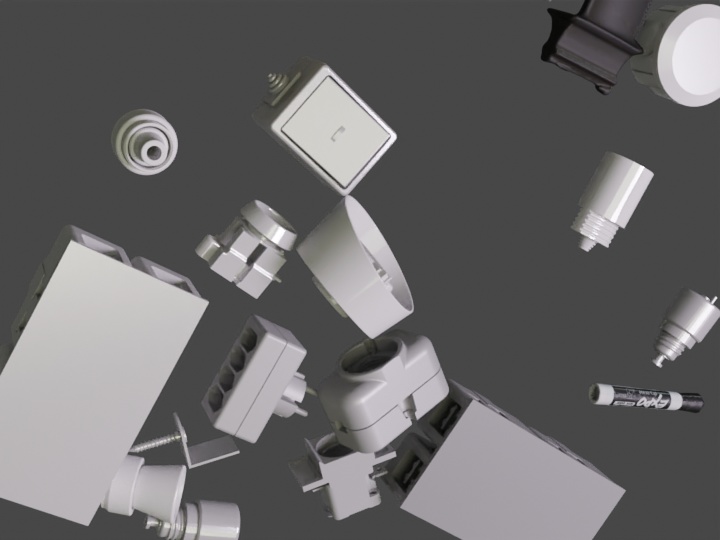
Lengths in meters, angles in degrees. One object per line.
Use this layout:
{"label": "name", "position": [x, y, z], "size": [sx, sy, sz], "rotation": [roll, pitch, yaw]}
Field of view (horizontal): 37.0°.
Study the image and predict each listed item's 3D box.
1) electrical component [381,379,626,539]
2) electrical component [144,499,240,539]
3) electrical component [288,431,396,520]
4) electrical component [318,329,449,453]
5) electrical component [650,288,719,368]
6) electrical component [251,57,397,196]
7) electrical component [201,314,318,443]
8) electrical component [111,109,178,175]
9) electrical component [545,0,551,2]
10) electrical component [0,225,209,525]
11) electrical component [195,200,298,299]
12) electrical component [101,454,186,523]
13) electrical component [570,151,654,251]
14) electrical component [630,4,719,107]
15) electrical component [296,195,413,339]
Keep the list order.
{"label": "electrical component", "position": [0.122, 0.183, 0.926], "size": [0.186, 0.060, 0.105], "rotation": [32, 93, -26]}
{"label": "electrical component", "position": [-0.131, 0.201, 0.849], "size": [0.078, 0.040, 0.040], "rotation": [11, 102, -23]}
{"label": "electrical component", "position": [-0.013, 0.166, 0.882], "size": [0.081, 0.042, 0.063], "rotation": [-18, 113, -14]}
{"label": "electrical component", "position": [0.017, 0.091, 0.852], "size": [0.095, 0.054, 0.059], "rotation": [-35, 116, -27]}
{"label": "electrical component", "position": [0.286, 0.052, 0.958], "size": [0.040, 0.040, 0.078], "rotation": [35, 92, -26]}
{"label": "electrical component", "position": [-0.029, -0.108, 0.778], "size": [0.096, 0.061, 0.061], "rotation": [42, 89, -26]}
{"label": "electrical component", "position": [-0.067, 0.091, 0.834], "size": [0.076, 0.047, 0.083], "rotation": [27, 95, -26]}
{"label": "electrical component", "position": [-0.147, -0.086, 0.741], "size": [0.043, 0.062, 0.043], "rotation": [-6, 109, -19]}
{"label": "electrical component", "position": [0.154, -0.235, 0.817], "size": [0.043, 0.043, 0.062], "rotation": [31, 95, -26]}
{"label": "electrical component", "position": [-0.204, 0.074, 0.771], "size": [0.105, 0.060, 0.186], "rotation": [27, 96, -25]}
{"label": "electrical component", "position": [-0.079, -0.018, 0.797], "size": [0.066, 0.048, 0.055], "rotation": [36, 100, -26]}
{"label": "electrical component", "position": [-0.164, 0.165, 0.816], "size": [0.055, 0.045, 0.045], "rotation": [11, 103, -3]}
{"label": "electrical component", "position": [0.205, -0.053, 0.893], "size": [0.043, 0.043, 0.081], "rotation": [25, 97, -25]}
{"label": "electrical component", "position": [0.264, -0.176, 0.872], "size": [0.080, 0.051, 0.080], "rotation": [-6, 109, -19]}
{"label": "electrical component", "position": [0.000, 0.000, 0.806], "size": [0.064, 0.099, 0.099], "rotation": [-40, 116, 2]}
